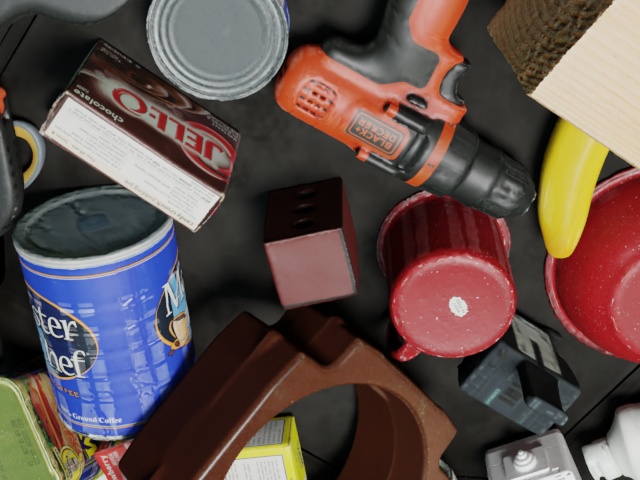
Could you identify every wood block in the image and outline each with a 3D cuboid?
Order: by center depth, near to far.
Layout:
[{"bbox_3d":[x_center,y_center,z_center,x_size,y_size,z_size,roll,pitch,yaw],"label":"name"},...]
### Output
[{"bbox_3d":[0.206,-0.083,0.590,0.205,0.090,0.091,28,117,-25],"label":"wood block"}]

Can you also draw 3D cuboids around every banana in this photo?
[{"bbox_3d":[0.187,-0.076,0.668,0.069,0.037,0.198,40,117,5],"label":"banana"}]

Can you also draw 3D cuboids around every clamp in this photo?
[{"bbox_3d":[-0.173,-0.157,0.639,0.171,0.039,0.120,6,121,-2],"label":"clamp"},{"bbox_3d":[-0.248,-0.006,0.707,0.164,0.036,0.210,34,114,-17],"label":"clamp"}]

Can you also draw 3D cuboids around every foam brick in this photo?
[{"bbox_3d":[-0.005,0.001,0.700,0.053,0.078,0.051,-12,117,6],"label":"foam brick"}]

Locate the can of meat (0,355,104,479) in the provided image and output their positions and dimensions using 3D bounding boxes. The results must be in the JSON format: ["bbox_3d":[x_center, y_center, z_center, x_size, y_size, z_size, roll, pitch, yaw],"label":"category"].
[{"bbox_3d":[-0.203,0.138,0.757,0.057,0.084,0.102,-25,88,10],"label":"can of meat"}]

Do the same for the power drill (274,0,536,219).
[{"bbox_3d":[0.090,-0.115,0.644,0.184,0.057,0.188,26,116,-14],"label":"power drill"}]

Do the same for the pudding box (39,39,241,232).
[{"bbox_3d":[-0.107,-0.066,0.659,0.113,0.090,0.039,32,116,-14],"label":"pudding box"}]

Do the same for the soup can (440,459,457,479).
[{"bbox_3d":[0.088,0.226,0.827,0.068,0.068,0.102,-20,116,12],"label":"soup can"}]

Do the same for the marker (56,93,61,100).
[{"bbox_3d":[-0.122,-0.058,0.704,0.121,0.020,0.020,31,115,-14],"label":"marker"}]

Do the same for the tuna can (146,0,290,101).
[{"bbox_3d":[-0.061,-0.131,0.653,0.086,0.033,0.086,1,119,1],"label":"tuna can"}]

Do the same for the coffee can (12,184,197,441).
[{"bbox_3d":[-0.139,0.048,0.716,0.103,0.103,0.140,-4,119,4],"label":"coffee can"}]

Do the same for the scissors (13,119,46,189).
[{"bbox_3d":[-0.239,-0.013,0.735,0.096,0.016,0.202,8,119,-2],"label":"scissors"}]

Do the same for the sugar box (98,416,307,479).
[{"bbox_3d":[-0.100,0.191,0.828,0.176,0.048,0.093,-5,116,8],"label":"sugar box"}]

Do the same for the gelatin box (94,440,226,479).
[{"bbox_3d":[-0.111,0.175,0.778,0.073,0.030,0.089,-19,109,12],"label":"gelatin box"}]

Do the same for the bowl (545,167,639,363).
[{"bbox_3d":[0.237,0.029,0.721,0.162,0.055,0.162,1,119,1],"label":"bowl"}]

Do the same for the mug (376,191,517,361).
[{"bbox_3d":[0.079,0.033,0.712,0.093,0.081,0.117,30,116,-14],"label":"mug"}]

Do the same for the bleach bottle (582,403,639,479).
[{"bbox_3d":[0.306,0.110,0.760,0.251,0.068,0.102,-26,114,18],"label":"bleach bottle"}]
